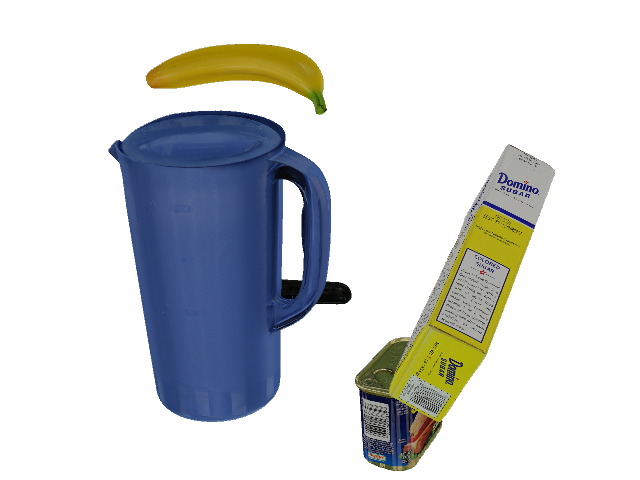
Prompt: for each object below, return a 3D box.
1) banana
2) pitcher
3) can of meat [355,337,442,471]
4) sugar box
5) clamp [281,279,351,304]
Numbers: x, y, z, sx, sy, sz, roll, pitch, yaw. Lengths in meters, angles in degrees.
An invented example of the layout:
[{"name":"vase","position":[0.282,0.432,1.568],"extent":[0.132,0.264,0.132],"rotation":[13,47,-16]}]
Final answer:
[{"name":"banana","position":[-0.077,-0.169,1.066],"extent":[0.198,0.037,0.069],"rotation":[10,44,20]},{"name":"pitcher","position":[-0.081,0.024,0.875],"extent":[0.144,0.243,0.149],"rotation":[-12,27,-21]},{"name":"can of meat","position":[0.075,0.150,0.983],"extent":[0.058,0.084,0.101],"rotation":[8,25,27]},{"name":"sugar box","position":[0.105,0.026,0.721],"extent":[0.048,0.176,0.093],"rotation":[28,-38,5]},{"name":"clamp","position":[-0.092,0.065,1.203],"extent":[0.210,0.036,0.164],"rotation":[16,29,23]}]
